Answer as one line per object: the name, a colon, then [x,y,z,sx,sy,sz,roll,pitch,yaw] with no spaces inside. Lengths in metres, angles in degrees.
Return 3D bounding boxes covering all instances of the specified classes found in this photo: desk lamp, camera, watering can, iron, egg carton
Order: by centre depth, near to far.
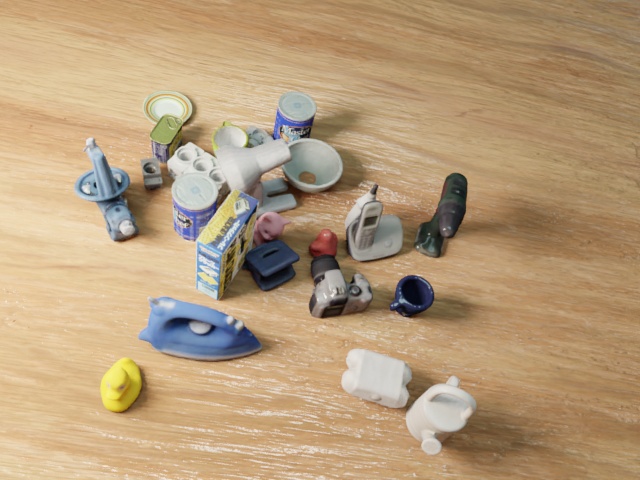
watering can: [0.251,0.353,1.165,0.101,0.194,0.173,10,56,-6]
iron: [-0.241,0.175,1.196,0.258,0.141,0.118,12,56,-5]
egg carton: [0.123,0.301,1.243,0.150,0.069,0.107,17,56,-2]
camera: [0.040,0.098,1.335,0.143,0.101,0.136,-6,60,-17]
desk lamp: [-0.152,-0.154,1.382,0.204,0.213,0.117,-17,63,-22]

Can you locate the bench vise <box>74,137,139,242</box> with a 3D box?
bench vise: [-0.463,-0.115,1.281,0.207,0.219,0.122,38,58,12]

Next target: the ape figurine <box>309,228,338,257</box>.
ape figurine: [0.013,0.005,1.393,0.078,0.092,0.076,-11,61,-19]

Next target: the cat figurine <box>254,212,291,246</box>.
cat figurine: [-0.139,-0.037,1.369,0.127,0.117,0.067,23,56,2]

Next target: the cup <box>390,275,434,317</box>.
cup: [0.202,0.148,1.344,0.118,0.095,0.091,-27,67,-26]

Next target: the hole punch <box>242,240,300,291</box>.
hole punch: [-0.115,0.049,1.335,0.109,0.091,0.101,-27,67,-26]

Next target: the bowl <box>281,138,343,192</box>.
bowl: [-0.026,-0.184,1.514,0.167,0.074,0.167,6,57,-9]

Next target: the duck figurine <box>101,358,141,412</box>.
duck figurine: [-0.394,0.277,1.128,0.077,0.086,0.104,11,56,-6]

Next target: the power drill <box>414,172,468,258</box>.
power drill: [0.306,-0.049,1.425,0.075,0.208,0.230,20,56,1]

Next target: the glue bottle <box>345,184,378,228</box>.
glue bottle: [0.115,-0.083,1.424,0.078,0.173,0.037,-16,63,-21]

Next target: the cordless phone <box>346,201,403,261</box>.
cordless phone: [0.145,-0.033,1.391,0.148,0.185,0.094,-12,62,-20]
